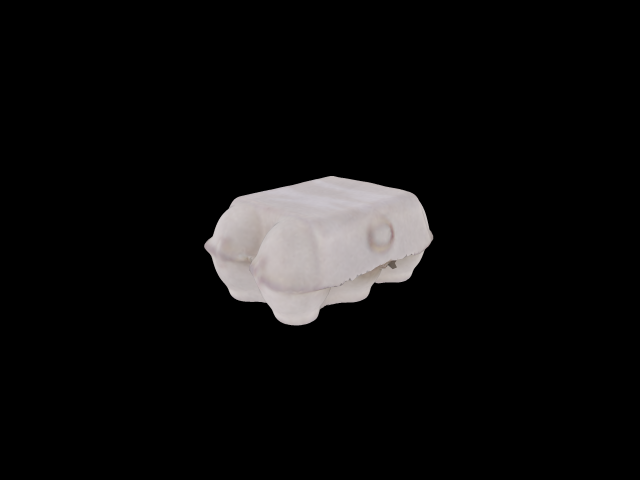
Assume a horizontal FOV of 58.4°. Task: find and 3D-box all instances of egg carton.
[{"bbox_3d":[0.004,0.001,0.400,0.107,0.069,0.151,18,26,41],"label":"egg carton"}]
